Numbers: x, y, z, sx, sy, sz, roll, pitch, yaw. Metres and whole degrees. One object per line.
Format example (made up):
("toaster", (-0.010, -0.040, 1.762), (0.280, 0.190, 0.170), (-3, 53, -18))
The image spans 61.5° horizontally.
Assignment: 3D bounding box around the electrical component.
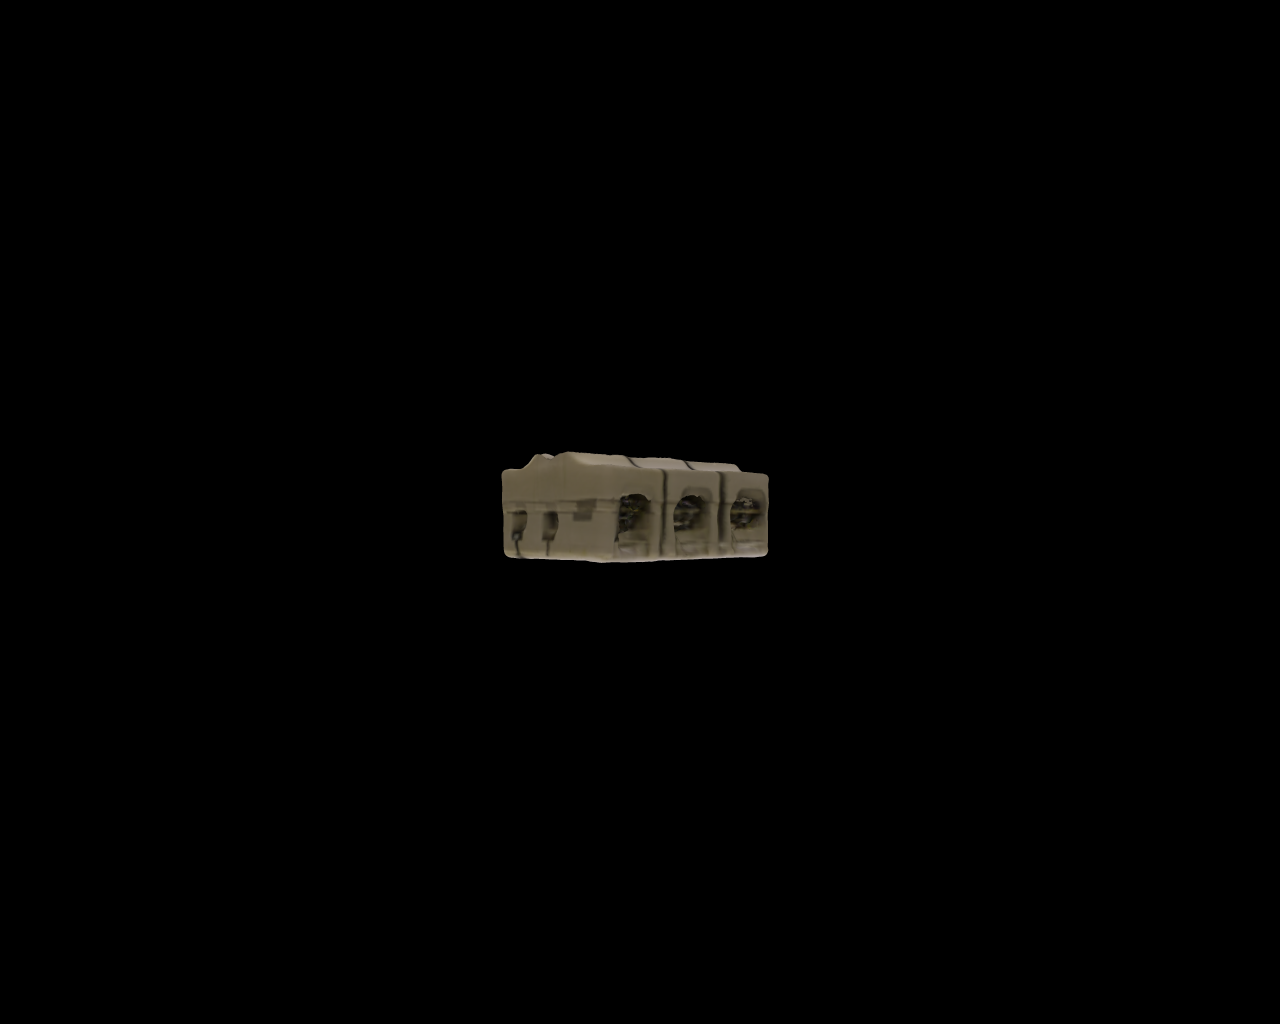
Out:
("electrical component", (0.001, -0.003, 0.650), (0.089, 0.061, 0.150), (-2, -3, 43))
